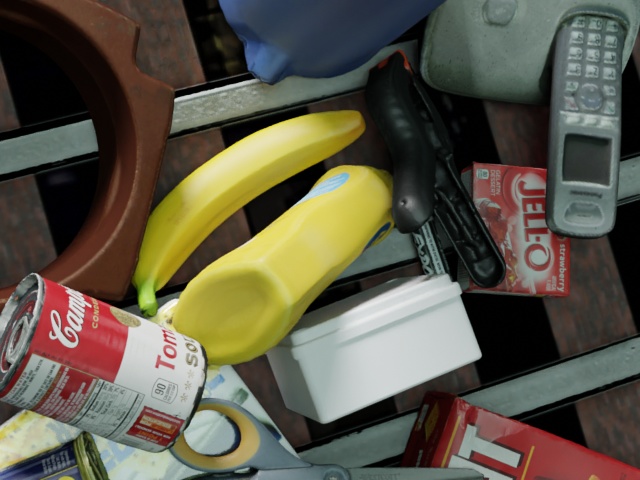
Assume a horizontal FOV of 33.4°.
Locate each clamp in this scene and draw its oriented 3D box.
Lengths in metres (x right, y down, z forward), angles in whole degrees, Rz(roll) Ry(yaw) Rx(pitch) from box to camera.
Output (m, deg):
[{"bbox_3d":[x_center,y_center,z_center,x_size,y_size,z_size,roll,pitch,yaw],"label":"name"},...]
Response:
[{"bbox_3d":[0.072,-0.048,0.696,0.039,0.120,0.171,-24,49,19],"label":"clamp"}]

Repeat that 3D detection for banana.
[{"bbox_3d":[-0.056,-0.026,0.683,0.070,0.037,0.197,32,65,32],"label":"banana"}]

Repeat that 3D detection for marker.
[{"bbox_3d":[0.075,0.006,0.728,0.020,0.020,0.121,-18,88,-14],"label":"marker"}]

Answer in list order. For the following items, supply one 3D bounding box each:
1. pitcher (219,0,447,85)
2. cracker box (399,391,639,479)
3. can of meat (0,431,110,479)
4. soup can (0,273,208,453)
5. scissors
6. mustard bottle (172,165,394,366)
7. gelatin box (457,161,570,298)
[{"bbox_3d":[0.032,-0.189,0.624,0.144,0.243,0.149,-14,93,-18],"label":"pitcher"},{"bbox_3d":[0.147,0.213,0.694,0.213,0.072,0.164,23,79,-8],"label":"cracker box"},{"bbox_3d":[-0.148,0.166,0.574,0.084,0.057,0.102,-21,89,-8],"label":"can of meat"},{"bbox_3d":[-0.120,0.068,0.572,0.102,0.069,0.068,26,79,-26],"label":"soup can"},{"bbox_3d":[-0.005,0.125,0.631,0.201,0.016,0.096,-14,86,-15],"label":"scissors"},{"bbox_3d":[-0.004,0.001,0.658,0.058,0.096,0.191,51,42,-2],"label":"mustard bottle"},{"bbox_3d":[0.134,-0.006,0.736,0.073,0.030,0.089,5,83,-12],"label":"gelatin box"}]
